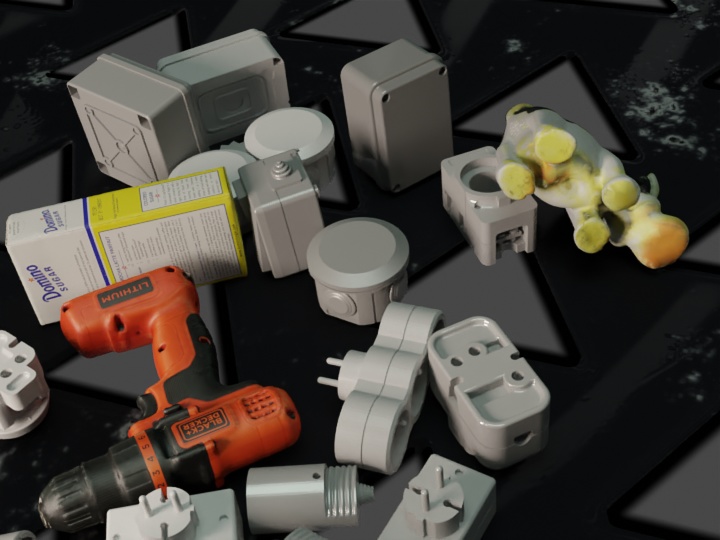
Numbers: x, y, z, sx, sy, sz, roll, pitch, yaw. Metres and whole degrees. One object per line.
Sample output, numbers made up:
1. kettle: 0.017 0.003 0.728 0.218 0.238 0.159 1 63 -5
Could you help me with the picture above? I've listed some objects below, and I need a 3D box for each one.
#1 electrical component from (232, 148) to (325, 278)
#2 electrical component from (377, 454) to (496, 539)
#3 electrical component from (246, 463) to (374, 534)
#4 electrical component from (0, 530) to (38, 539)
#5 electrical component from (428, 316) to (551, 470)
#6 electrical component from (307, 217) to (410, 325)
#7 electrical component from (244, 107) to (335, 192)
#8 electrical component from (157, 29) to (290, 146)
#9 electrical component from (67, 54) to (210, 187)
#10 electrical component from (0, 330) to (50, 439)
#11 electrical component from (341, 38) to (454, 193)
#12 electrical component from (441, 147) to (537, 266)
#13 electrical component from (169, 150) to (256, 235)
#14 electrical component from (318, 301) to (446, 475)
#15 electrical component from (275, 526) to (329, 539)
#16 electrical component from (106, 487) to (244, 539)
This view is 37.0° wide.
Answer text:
1. electrical component: -0.065 -0.049 0.879 0.061 0.096 0.061 -19 45 -6
2. electrical component: 0.047 0.152 0.672 0.047 0.075 0.083 19 50 25
3. electrical component: -0.031 0.150 0.708 0.081 0.043 0.043 -4 44 3
4. electrical component: -0.247 0.191 0.697 0.065 0.044 0.044 -2 44 12
5. electrical component: 0.089 0.087 0.745 0.054 0.059 0.095 -21 46 -14
6. electrical component: 0.000 0.000 0.852 0.080 0.051 0.080 -4 44 4
7. electrical component: -0.061 -0.106 0.969 0.080 0.051 0.080 -4 44 4
8. electrical component: -0.131 -0.173 1.028 0.113 0.078 0.057 -22 49 -15
9. electrical component: -0.195 -0.126 0.966 0.109 0.108 0.056 25 55 29
10. electrical component: -0.263 0.087 0.793 0.078 0.057 0.058 25 53 29
11. electrical component: 0.035 -0.133 0.940 0.078 0.113 0.057 -28 45 -20
12. electrical component: 0.107 -0.058 0.894 0.050 0.055 0.089 -18 45 -11
13. electrical component: -0.123 -0.065 0.932 0.080 0.051 0.080 -5 40 4
14. electrical component: 0.007 0.079 0.770 0.074 0.052 0.138 10 47 17
15. electrical component: -0.023 0.190 0.666 0.081 0.043 0.043 23 52 28
16. electrical component: -0.120 0.164 0.682 0.083 0.075 0.047 -9 44 -2
